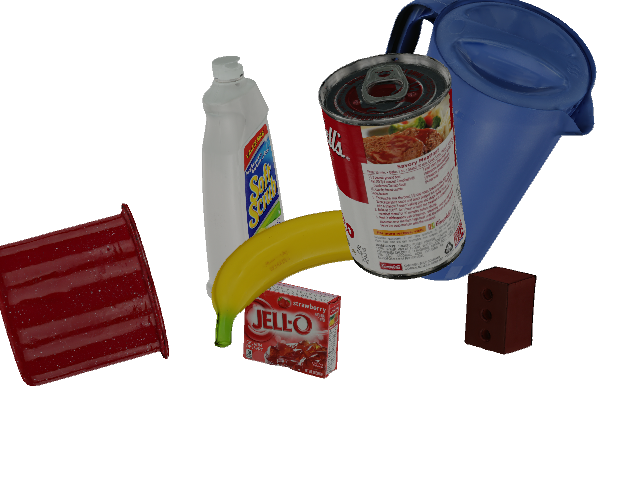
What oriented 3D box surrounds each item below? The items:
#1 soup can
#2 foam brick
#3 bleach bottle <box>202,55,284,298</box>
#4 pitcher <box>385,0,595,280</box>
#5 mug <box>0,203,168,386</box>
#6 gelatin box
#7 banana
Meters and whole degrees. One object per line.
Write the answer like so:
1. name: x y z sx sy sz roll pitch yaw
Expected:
1. soup can: 0.041 -0.039 0.567 0.068 0.102 0.068 -8 37 6
2. foam brick: 0.186 0.072 1.103 0.053 0.078 0.051 13 19 43
3. bleach bottle: -0.087 -0.065 1.117 0.068 0.251 0.102 9 29 30
4. pitcher: 0.119 -0.083 0.915 0.145 0.149 0.243 7 -40 -11
5. mug: -0.141 0.034 0.619 0.081 0.093 0.117 -16 1 -13
6. gelatin box: -0.027 0.080 0.977 0.089 0.073 0.030 11 19 25
7. banana: -0.001 0.013 0.763 0.197 0.069 0.037 -22 -12 -22
